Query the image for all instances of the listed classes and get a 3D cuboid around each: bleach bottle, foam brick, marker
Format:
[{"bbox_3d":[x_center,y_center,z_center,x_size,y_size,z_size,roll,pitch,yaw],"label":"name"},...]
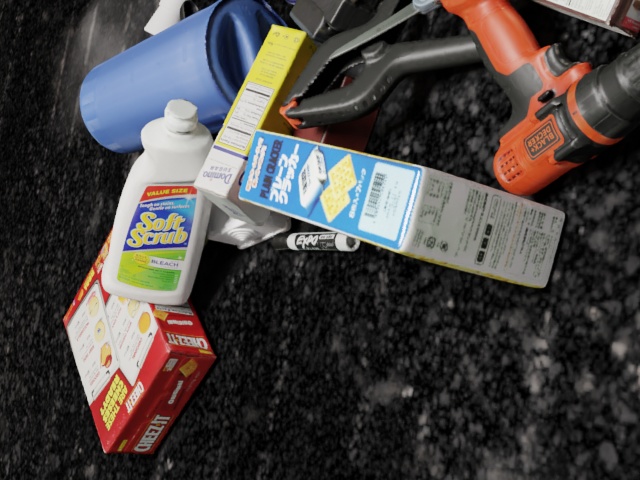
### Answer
[{"bbox_3d":[-0.160,-0.039,1.073,0.251,0.102,0.068,107,173,-46],"label":"bleach bottle"},{"bbox_3d":[0.017,-0.118,1.012,0.051,0.052,0.078,30,102,51],"label":"foam brick"},{"bbox_3d":[-0.007,0.001,1.035,0.121,0.020,0.020,0,80,52],"label":"marker"}]

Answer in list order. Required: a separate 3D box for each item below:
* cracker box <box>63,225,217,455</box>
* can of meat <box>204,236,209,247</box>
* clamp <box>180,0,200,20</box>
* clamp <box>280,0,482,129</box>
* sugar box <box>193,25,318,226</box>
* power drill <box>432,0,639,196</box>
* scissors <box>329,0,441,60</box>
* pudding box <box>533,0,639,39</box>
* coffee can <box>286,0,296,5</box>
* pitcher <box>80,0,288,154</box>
[{"bbox_3d":[-0.211,0.111,1.221,0.164,0.072,0.214,-56,43,26],"label":"cracker box"},{"bbox_3d":[-0.154,-0.039,1.203,0.102,0.057,0.084,-55,45,26],"label":"can of meat"},{"bbox_3d":[-0.133,-0.197,1.237,0.120,0.039,0.171,9,93,55],"label":"clamp"},{"bbox_3d":[0.054,-0.173,0.946,0.210,0.036,0.164,-29,51,15],"label":"clamp"},{"bbox_3d":[-0.050,-0.108,1.025,0.048,0.093,0.176,18,80,25],"label":"sugar box"},{"bbox_3d":[0.167,-0.147,0.779,0.185,0.057,0.188,-41,64,51],"label":"power drill"},{"bbox_3d":[0.097,-0.221,0.914,0.202,0.016,0.096,-15,53,25],"label":"scissors"},{"bbox_3d":[0.209,-0.213,0.808,0.114,0.039,0.090,41,114,51],"label":"pudding box"},{"bbox_3d":[-0.063,-0.312,1.097,0.103,0.140,0.103,-19,65,48],"label":"coffee can"},{"bbox_3d":[-0.149,-0.157,1.142,0.243,0.149,0.145,-12,112,42],"label":"pitcher"}]
